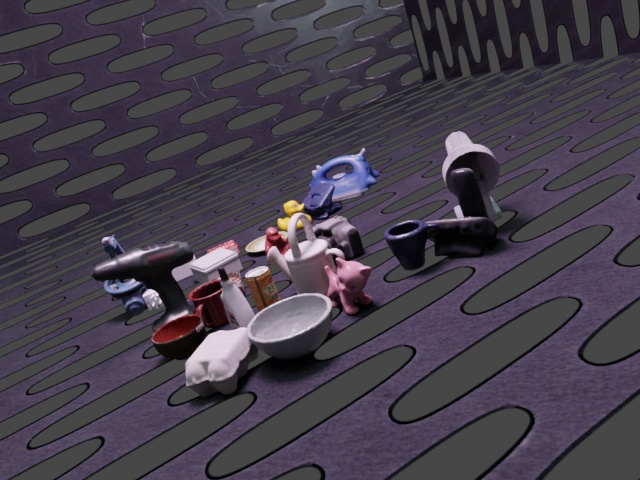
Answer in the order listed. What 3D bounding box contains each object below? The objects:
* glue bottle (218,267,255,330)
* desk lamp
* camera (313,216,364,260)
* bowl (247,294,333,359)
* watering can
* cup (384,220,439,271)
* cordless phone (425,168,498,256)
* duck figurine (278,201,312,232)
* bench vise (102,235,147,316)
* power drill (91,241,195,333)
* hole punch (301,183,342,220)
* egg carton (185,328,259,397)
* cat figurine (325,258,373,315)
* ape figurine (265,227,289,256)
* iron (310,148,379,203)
[{"bbox_3d":[-0.167,0.130,1.135,0.037,0.173,0.077,-32,23,-32],"label":"glue bottle"},{"bbox_3d":[0.344,-0.136,1.322,0.118,0.214,0.203,-16,19,9],"label":"desk lamp"},{"bbox_3d":[0.013,0.005,1.419,0.137,0.101,0.142,-29,22,-28],"label":"camera"},{"bbox_3d":[-0.046,0.170,1.060,0.167,0.075,0.167,-17,19,6],"label":"bowl"},{"bbox_3d":[-0.033,0.038,1.229,0.172,0.194,0.101,-16,19,9],"label":"watering can"},{"bbox_3d":[0.205,0.012,1.227,0.117,0.095,0.092,-14,20,14],"label":"cup"},{"bbox_3d":[0.287,-0.063,1.217,0.147,0.185,0.094,-6,23,33],"label":"cordless phone"},{"bbox_3d":[-0.085,-0.077,1.763,0.104,0.086,0.077,-17,19,6],"label":"duck figurine"},{"bbox_3d":[-0.537,0.082,1.545,0.122,0.220,0.206,-28,21,-24],"label":"bench vise"},{"bbox_3d":[-0.390,0.109,1.349,0.230,0.209,0.075,-30,22,-28],"label":"power drill"},{"bbox_3d":[-0.001,-0.123,1.801,0.101,0.091,0.108,-33,23,-35],"label":"hole punch"},{"bbox_3d":[-0.178,0.221,1.053,0.107,0.069,0.150,-11,20,22],"label":"egg carton"},{"bbox_3d":[0.053,0.081,1.146,0.067,0.118,0.127,-30,22,-29],"label":"cat figurine"},{"bbox_3d":[-0.121,0.010,1.546,0.078,0.092,0.076,-29,21,-26],"label":"ape figurine"},{"bbox_3d":[0.059,-0.209,1.902,0.257,0.142,0.119,-13,20,16],"label":"iron"}]
